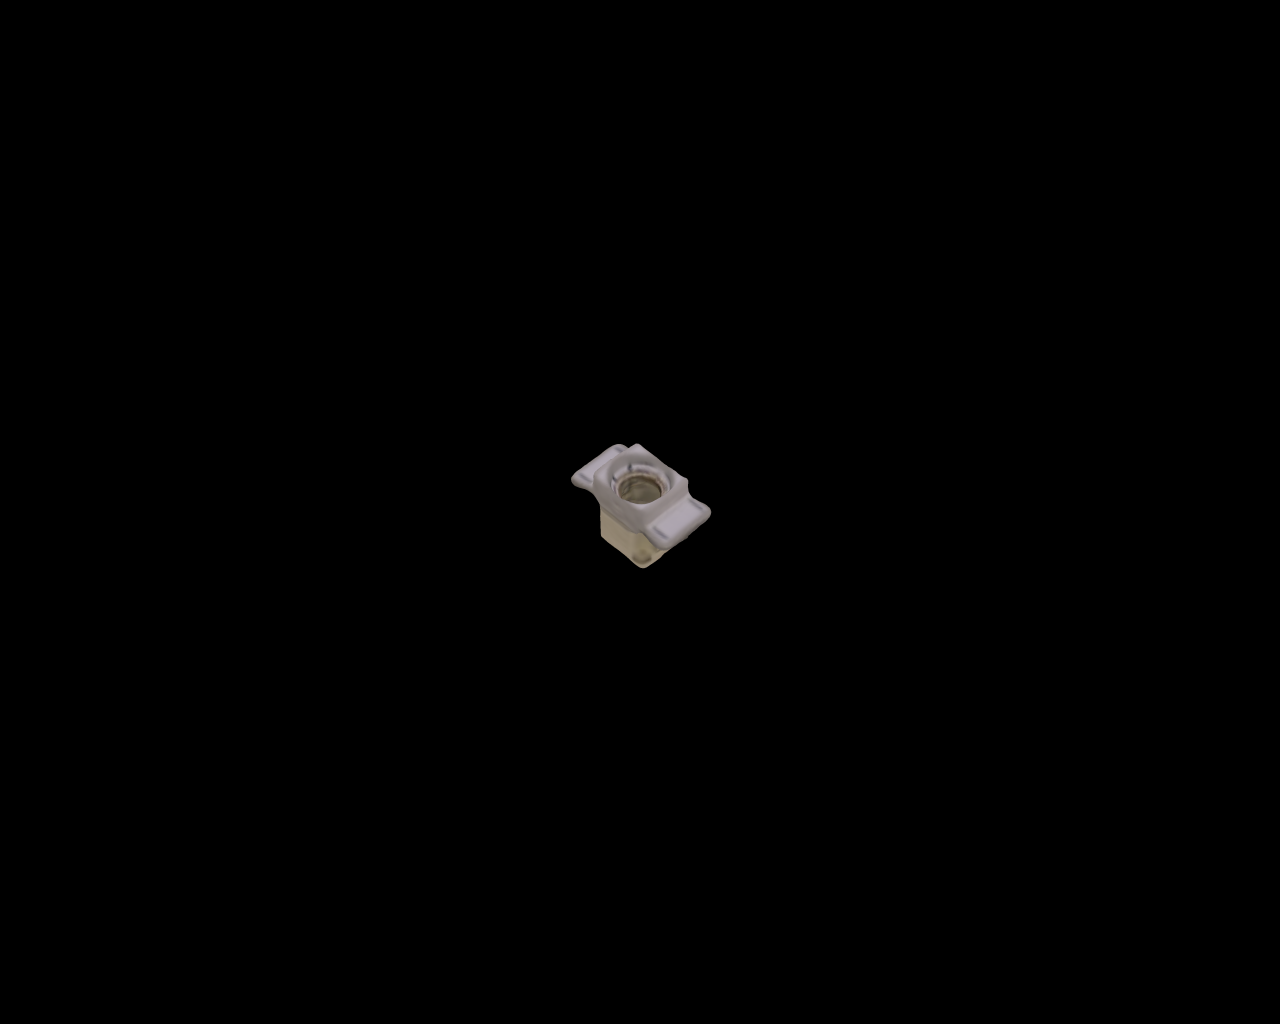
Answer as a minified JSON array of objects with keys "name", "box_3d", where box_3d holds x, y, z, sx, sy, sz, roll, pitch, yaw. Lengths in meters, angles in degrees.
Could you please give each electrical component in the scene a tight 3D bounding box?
[{"name":"electrical component","box_3d":[0.001,-0.003,0.650,0.042,0.063,0.081,-36,58,-27]}]
